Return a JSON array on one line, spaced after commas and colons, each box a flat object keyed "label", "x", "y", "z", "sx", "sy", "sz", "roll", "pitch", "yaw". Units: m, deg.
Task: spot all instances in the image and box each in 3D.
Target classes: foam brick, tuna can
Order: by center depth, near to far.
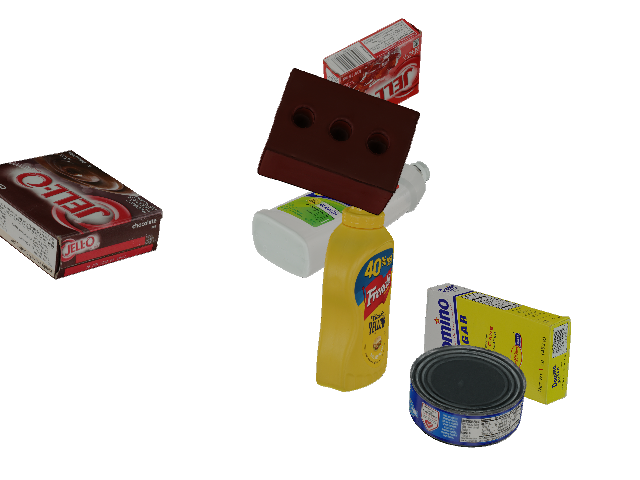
[{"label": "foam brick", "x": 0.009, "y": -0.055, "z": 0.610, "sx": 0.078, "sy": 0.053, "sz": 0.051, "roll": 18, "pitch": -14, "yaw": -1}, {"label": "tuna can", "x": 0.109, "y": 0.115, "z": 0.797, "sx": 0.086, "sy": 0.034, "sz": 0.086, "roll": 1, "pitch": 29, "yaw": -1}]

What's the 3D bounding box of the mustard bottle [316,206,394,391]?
[{"label": "mustard bottle", "x": 0.037, "y": 0.044, "z": 1.042, "sx": 0.058, "sy": 0.192, "sz": 0.096, "roll": 12, "pitch": 17, "yaw": 30}]

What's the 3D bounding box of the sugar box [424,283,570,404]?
[{"label": "sugar box", "x": 0.195, "y": 0.113, "z": 1.199, "sx": 0.048, "sy": 0.093, "sz": 0.177, "roll": -12, "pitch": 18, "yaw": -44}]

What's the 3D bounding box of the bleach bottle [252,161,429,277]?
[{"label": "bleach bottle", "x": 0.039, "y": -0.043, "z": 1.333, "sx": 0.103, "sy": 0.068, "sz": 0.250, "roll": 28, "pitch": 44, "yaw": 36}]

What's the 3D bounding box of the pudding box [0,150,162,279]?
[{"label": "pudding box", "x": -0.183, "y": -0.021, "z": 0.761, "sx": 0.114, "sy": 0.039, "sz": 0.089, "roll": 29, "pitch": 30, "yaw": 33}]

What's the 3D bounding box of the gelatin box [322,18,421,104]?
[{"label": "gelatin box", "x": 0.046, "y": -0.142, "z": 0.926, "sx": 0.089, "sy": 0.030, "sz": 0.073, "roll": -30, "pitch": -32, "yaw": -19}]
